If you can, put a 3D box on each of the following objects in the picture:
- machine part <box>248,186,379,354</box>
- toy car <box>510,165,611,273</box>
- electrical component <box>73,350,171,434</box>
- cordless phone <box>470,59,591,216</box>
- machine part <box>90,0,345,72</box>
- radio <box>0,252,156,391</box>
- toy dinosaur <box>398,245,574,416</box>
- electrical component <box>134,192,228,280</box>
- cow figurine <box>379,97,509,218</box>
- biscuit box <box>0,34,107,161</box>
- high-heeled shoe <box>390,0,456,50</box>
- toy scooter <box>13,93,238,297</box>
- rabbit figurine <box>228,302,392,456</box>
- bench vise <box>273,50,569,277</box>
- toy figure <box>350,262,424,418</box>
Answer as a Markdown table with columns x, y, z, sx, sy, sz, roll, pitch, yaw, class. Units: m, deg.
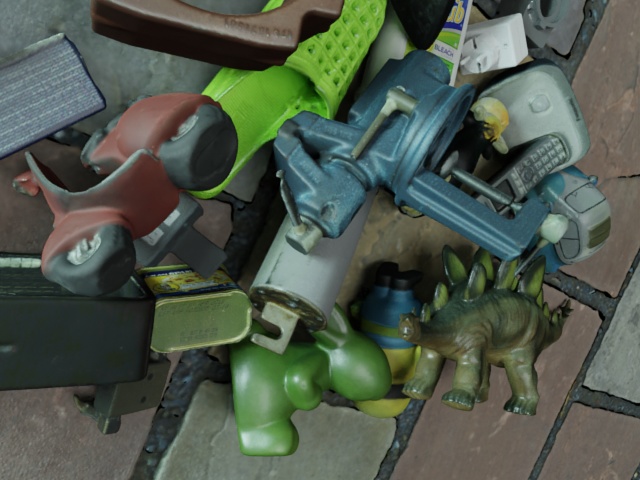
| x | y | z | sx | sy | sz | roll | pitch | yaw | class |
| --- | --- | --- | --- | --- | --- | --- | --- | --- | --- |
| -0.001 | -0.002 | 0.520 | 0.079 | 0.079 | 0.243 | 45 | 51 | -31 | machine part |
| 0.329 | -0.025 | 0.717 | 0.109 | 0.103 | 0.161 | -25 | 113 | -19 | toy car |
| -0.190 | 0.132 | 0.520 | 0.078 | 0.045 | 0.102 | -4 | 112 | -57 | electrical component |
| 0.222 | -0.111 | 0.648 | 0.184 | 0.089 | 0.146 | -43 | 120 | -6 | cordless phone |
| -0.080 | -0.233 | 0.377 | 0.201 | 0.087 | 0.200 | 5 | 92 | -26 | machine part |
| -0.254 | 0.055 | 0.409 | 0.229 | 0.131 | 0.073 | 6 | 101 | -29 | radio |
| 0.224 | 0.108 | 0.659 | 0.471 | 0.105 | 0.198 | 19 | 81 | -49 | toy dinosaur |
| -0.139 | -0.011 | 0.476 | 0.119 | 0.048 | 0.075 | 42 | 83 | -2 | electrical component |
| 0.142 | -0.092 | 0.578 | 0.167 | 0.098 | 0.068 | -42 | 103 | 5 | cow figurine |
| -0.270 | -0.084 | 0.402 | 0.203 | 0.059 | 0.062 | -32 | 118 | -17 | biscuit box |
| 0.120 | -0.314 | 0.489 | 0.145 | 0.086 | 0.248 | -40 | 140 | -41 | high-heeled shoe |
| -0.158 | -0.052 | 0.413 | 0.184 | 0.135 | 0.075 | -54 | 152 | -23 | toy scooter |
| -0.011 | 0.130 | 0.574 | 0.170 | 0.121 | 0.159 | -5 | 85 | -12 | rabbit figurine |
| 0.086 | -0.050 | 0.455 | 0.223 | 0.241 | 0.128 | -51 | 166 | -28 | bench vise |
| 0.077 | 0.121 | 0.637 | 0.089 | 0.082 | 0.180 | -7 | 110 | -30 | toy figure |
